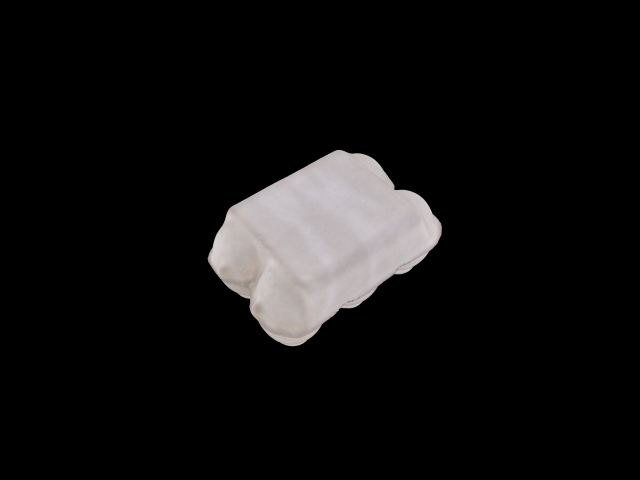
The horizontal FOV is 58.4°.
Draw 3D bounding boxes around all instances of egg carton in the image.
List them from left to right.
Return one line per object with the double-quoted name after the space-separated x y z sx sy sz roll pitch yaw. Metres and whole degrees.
0.004 0.001 0.400 0.150 0.069 0.107 -33 58 -24 "egg carton"
